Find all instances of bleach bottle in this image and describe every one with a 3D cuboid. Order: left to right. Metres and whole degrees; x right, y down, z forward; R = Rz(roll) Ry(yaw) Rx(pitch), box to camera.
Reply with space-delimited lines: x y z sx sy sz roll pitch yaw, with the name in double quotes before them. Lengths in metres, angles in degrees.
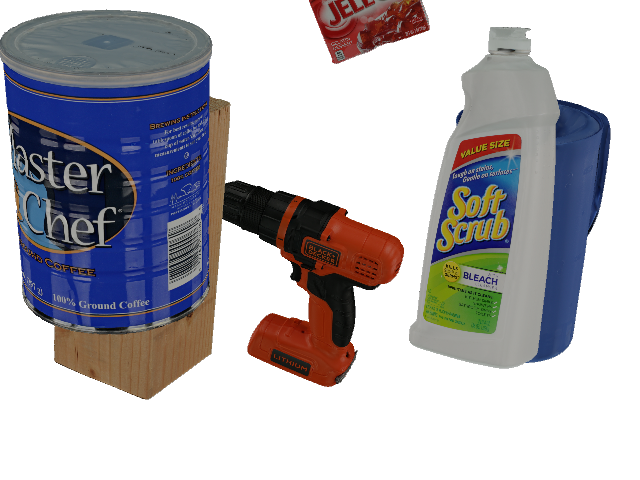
"bleach bottle" 0.127 -0.035 0.813 0.103 0.251 0.067 12 16 36

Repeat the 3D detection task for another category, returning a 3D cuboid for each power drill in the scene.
"power drill" -0.023 0.041 1.011 0.184 0.188 0.057 22 42 14

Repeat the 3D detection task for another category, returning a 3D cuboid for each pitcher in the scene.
"pitcher" 0.205 -0.012 1.034 0.149 0.243 0.145 1 27 8

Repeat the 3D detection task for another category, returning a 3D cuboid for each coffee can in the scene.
"coffee can" -0.108 -0.037 0.554 0.103 0.140 0.103 3 28 -2

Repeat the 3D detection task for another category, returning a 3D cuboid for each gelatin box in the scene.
"gelatin box" 0.039 -0.199 0.902 0.089 0.073 0.030 -18 26 13

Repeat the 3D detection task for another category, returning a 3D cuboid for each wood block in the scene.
"wood block" -0.131 -0.003 0.778 0.090 0.206 0.090 18 27 23
